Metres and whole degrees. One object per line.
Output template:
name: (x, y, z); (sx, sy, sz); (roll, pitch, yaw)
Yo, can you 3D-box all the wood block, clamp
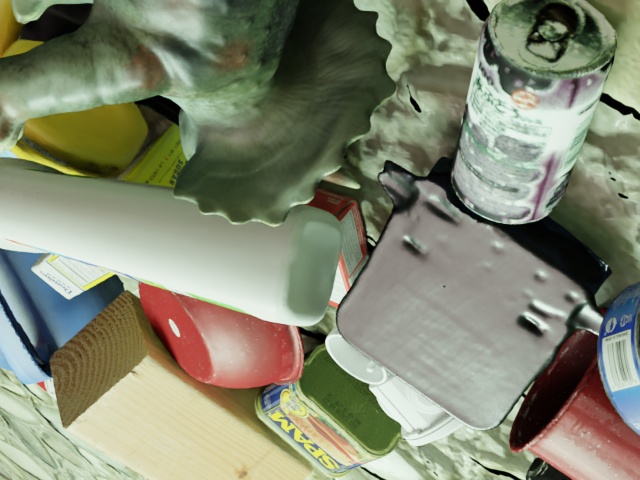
wood block: (-0.111, 0.145, 0.876); (0.205, 0.091, 0.090); (43, -170, -37)
clamp: (-0.120, -0.109, 0.668); (0.210, 0.036, 0.164); (5, 136, 50)

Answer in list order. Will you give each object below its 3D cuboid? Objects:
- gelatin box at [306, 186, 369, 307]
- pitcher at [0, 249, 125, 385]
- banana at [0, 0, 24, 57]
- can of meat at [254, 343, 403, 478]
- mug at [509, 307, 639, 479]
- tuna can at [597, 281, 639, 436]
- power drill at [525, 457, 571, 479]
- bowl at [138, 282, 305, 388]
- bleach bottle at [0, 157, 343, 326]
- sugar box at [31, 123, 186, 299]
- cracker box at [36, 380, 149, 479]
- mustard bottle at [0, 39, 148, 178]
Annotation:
gelatin box: (-0.005, 0.001, 0.693); (0.073, 0.030, 0.089); (21, 146, 33)
pitcher: (-0.261, -0.008, 0.873); (0.149, 0.144, 0.243); (20, 143, 37)
banana: (-0.181, -0.182, 0.606); (0.037, 0.069, 0.198); (20, 150, -4)
can of meat: (0.009, 0.134, 0.837); (0.102, 0.057, 0.084); (42, 149, -4)
mug: (0.160, 0.098, 0.584); (0.081, 0.093, 0.117); (34, 171, 2)
tuna can: (0.174, 0.056, 0.501); (0.086, 0.086, 0.034); (43, 153, -5)
power drill: (0.216, 0.208, 0.637); (0.184, 0.057, 0.188); (41, 177, -6)
bowl: (-0.084, 0.052, 0.778); (0.162, 0.055, 0.162); (40, 149, 30)
bleach bottle: (-0.120, -0.008, 0.627); (0.251, 0.068, 0.102); (12, 178, 17)
sugar box: (-0.144, -0.016, 0.768); (0.048, 0.093, 0.176); (40, 153, -13)
cracker box: (-0.198, 0.161, 1.104); (0.213, 0.072, 0.164); (41, 150, 0)
mustard bottle: (-0.178, -0.069, 0.710); (0.096, 0.058, 0.192); (32, 162, -14)
